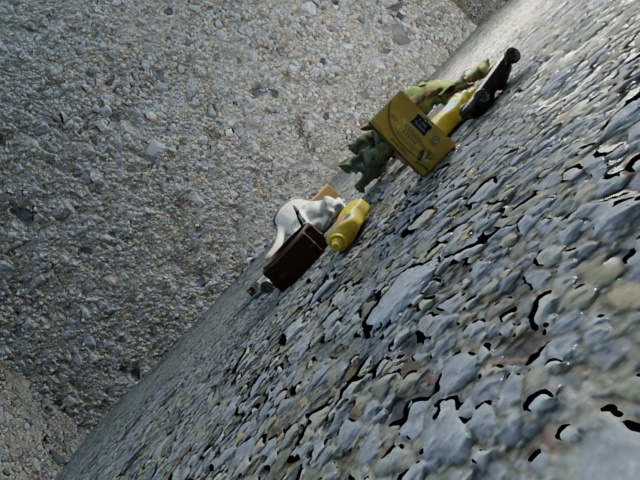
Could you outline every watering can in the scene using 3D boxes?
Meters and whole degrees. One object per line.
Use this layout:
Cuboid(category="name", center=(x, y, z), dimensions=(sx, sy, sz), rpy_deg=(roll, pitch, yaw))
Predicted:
Cuboid(category="watering can", center=(-0.101, -0.055, 1.884), dimensions=(0.351, 0.102, 0.226), rpy_deg=(-35, 33, -21))

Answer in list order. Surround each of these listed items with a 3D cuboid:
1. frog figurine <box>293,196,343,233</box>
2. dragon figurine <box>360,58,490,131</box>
Cuboid(category="frog figurine", center=(0.005, -0.088, 1.757), dimensions=(0.160, 0.120, 0.140), rpy_deg=(-23, 30, -9))
Cuboid(category="dragon figurine", center=(0.326, -0.420, 1.494), dimensions=(0.413, 0.122, 0.242), rpy_deg=(-31, 7, -15))
